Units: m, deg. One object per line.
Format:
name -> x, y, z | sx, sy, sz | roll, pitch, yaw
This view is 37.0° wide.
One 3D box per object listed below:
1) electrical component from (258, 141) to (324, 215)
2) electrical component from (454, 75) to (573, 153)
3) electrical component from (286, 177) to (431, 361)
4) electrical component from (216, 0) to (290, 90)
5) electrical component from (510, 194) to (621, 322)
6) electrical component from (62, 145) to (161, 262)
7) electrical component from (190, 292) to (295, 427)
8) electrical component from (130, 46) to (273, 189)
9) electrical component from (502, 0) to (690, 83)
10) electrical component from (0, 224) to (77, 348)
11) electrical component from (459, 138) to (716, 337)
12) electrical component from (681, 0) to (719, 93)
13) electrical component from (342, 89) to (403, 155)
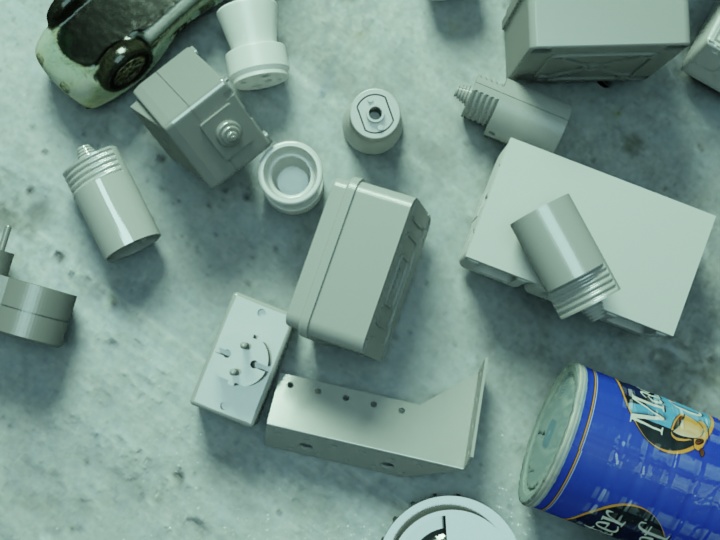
electrical component -> -0.048, -0.064, 0.759 | 0.045, 0.055, 0.045 | 0, 85, -1
electrical component -> 0.106, -0.114, 0.773 | 0.081, 0.043, 0.043 | 23, 85, 1
electrical component -> 0.000, 0.000, 0.740 | 0.057, 0.078, 0.113 | 18, 85, 15
electrical component -> -0.076, -0.162, 0.773 | 0.045, 0.045, 0.055 | -11, 85, -2
electrical component -> 0.136, -0.004, 0.699 | 0.043, 0.043, 0.081 | -28, 86, -3
electrical component -> -0.179, -0.051, 0.762 | 0.043, 0.043, 0.081 | -27, 86, -3
electrical component -> -0.080, 0.061, 0.737 | 0.047, 0.075, 0.083 | 21, 85, 1
electrical component -> -0.109, -0.100, 0.735 | 0.061, 0.096, 0.061 | -39, 127, -4
electrical component -> 0.161, -0.167, 0.747 | 0.109, 0.108, 0.056 | -2, 87, -1
electrical component -> -0.265, 0.001, 0.751 | 0.138, 0.052, 0.073 | 16, 85, 0
electrical component -> 0.156, -0.020, 0.756 | 0.150, 0.061, 0.089 | 21, 85, 1
electrical component -> 0.284, -0.175, 0.776 | 0.062, 0.061, 0.096 | 30, 77, 1
electrical component -> 0.010, -0.106, 0.757 | 0.044, 0.065, 0.044 | 0, 91, -1
